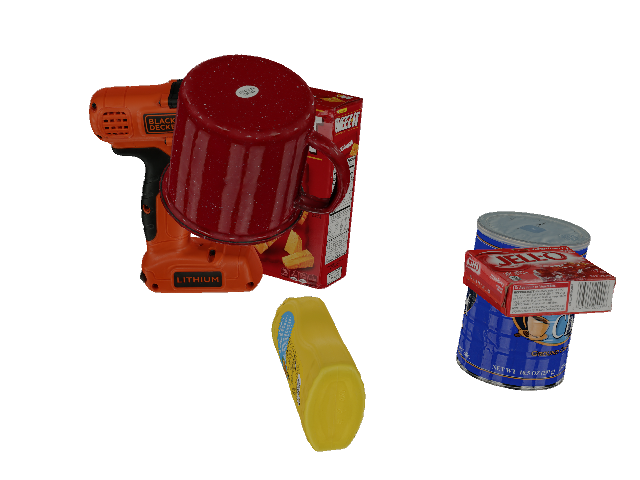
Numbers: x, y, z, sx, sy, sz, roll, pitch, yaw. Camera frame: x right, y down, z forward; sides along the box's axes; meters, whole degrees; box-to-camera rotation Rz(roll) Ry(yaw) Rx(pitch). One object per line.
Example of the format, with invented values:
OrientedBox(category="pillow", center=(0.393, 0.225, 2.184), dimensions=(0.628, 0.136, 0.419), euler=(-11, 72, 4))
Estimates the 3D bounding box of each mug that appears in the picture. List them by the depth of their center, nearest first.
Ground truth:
OrientedBox(category="mug", center=(-0.037, -0.053, 0.644), dimensions=(0.117, 0.082, 0.093), euler=(23, 45, 9))

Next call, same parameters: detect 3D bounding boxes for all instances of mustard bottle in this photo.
OrientedBox(category="mustard bottle", center=(-0.009, 0.109, 1.027), dimensions=(0.058, 0.096, 0.192), euler=(-5, 28, -13))

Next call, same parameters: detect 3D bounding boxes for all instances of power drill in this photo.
OrientedBox(category="power drill", center=(-0.093, -0.048, 0.907), dimensions=(0.184, 0.188, 0.057), euler=(0, 27, 6))

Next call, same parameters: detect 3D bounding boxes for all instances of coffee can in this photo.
OrientedBox(category="coffee can", center=(0.187, 0.054, 0.991), dimensions=(0.103, 0.140, 0.103), euler=(6, 17, -2))

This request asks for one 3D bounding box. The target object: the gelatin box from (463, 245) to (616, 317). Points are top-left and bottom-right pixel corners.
OrientedBox(category="gelatin box", center=(0.160, 0.029, 0.790), dimensions=(0.089, 0.030, 0.073), euler=(-2, 19, -17))

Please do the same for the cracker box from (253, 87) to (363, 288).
OrientedBox(category="cracker box", center=(-0.047, -0.067, 1.207), dimensions=(0.164, 0.214, 0.072), euler=(15, 23, 26))
